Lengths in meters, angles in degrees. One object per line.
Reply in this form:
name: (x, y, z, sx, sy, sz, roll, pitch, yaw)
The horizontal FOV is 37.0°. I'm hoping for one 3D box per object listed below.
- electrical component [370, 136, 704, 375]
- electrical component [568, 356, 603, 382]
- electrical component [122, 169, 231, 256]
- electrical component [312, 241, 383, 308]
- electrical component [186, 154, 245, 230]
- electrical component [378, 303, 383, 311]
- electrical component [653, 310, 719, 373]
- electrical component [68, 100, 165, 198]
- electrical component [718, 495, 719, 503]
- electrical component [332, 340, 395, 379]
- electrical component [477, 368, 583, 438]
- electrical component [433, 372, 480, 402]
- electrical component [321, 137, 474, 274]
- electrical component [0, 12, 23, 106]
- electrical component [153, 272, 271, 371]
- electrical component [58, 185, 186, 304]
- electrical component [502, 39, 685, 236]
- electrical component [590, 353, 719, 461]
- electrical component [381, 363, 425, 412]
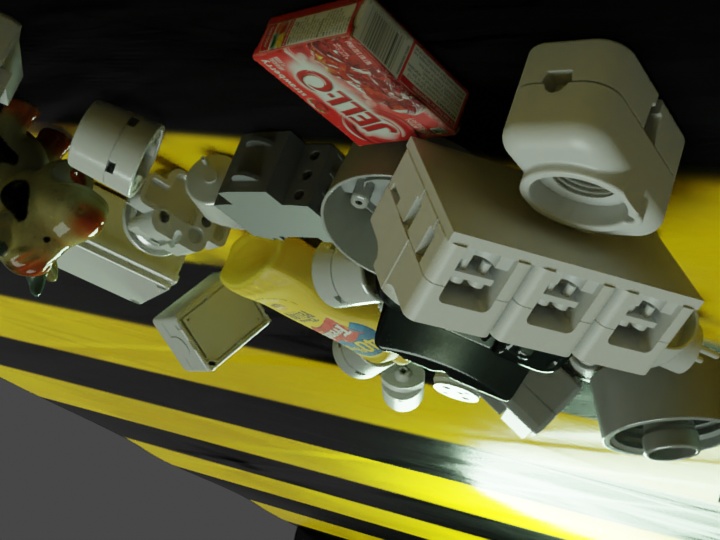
electrical component: (0.088, -0.003, 0.568, 0.150, 0.089, 0.061, 14, 122, -23)
electrical component: (0.175, 0.061, 0.816, 0.035, 0.035, 0.061, 14, 158, 17)
electrical component: (-0.146, -0.041, 0.824, 0.078, 0.058, 0.057, 31, 155, -31)
electrical component: (0.000, 0.000, 0.796, 0.047, 0.055, 0.055, -4, 150, 43)
electrical component: (-0.096, -0.051, 0.771, 0.040, 0.040, 0.078, 14, 160, 18)
electrical component: (0.062, 0.036, 0.820, 0.096, 0.061, 0.061, 22, 161, -5)
electrical component: (0.205, 0.046, 0.731, 0.079, 0.043, 0.077, 23, 161, -11)
electrical component: (-0.166, -0.084, 0.732, 0.047, 0.055, 0.055, 25, 161, -3)
electrical component: (0.299, 0.132, 0.752, 0.063, 0.121, 0.079, 34, 157, -28)
electrical component: (0.009, 0.068, 0.975, 0.055, 0.055, 0.047, 25, 157, -15)
electrical component: (0.134, 0.097, 0.867, 0.062, 0.061, 0.096, 44, 179, 12)
electrical component: (0.091, 0.080, 0.923, 0.045, 0.055, 0.045, 18, 161, 6)
electrical component: (0.030, -0.039, 0.639, 0.099, 0.064, 0.099, 18, 161, 6)
electrical component: (-0.253, -0.126, 0.688, 0.061, 0.061, 0.096, 25, 161, -15)
electrical component: (-0.135, 0.043, 1.002, 0.061, 0.096, 0.061, -8, 118, 55)
electrical component: (-0.217, -0.022, 0.950, 0.109, 0.056, 0.109, 27, 160, -20)
electrical component: (0.112, -0.057, 0.513, 0.054, 0.059, 0.095, 4, 156, 39)
electrical component: (0.229, 0.108, 0.799, 0.108, 0.060, 0.108, 0, 155, 0)
electrical component: (0.043, 0.112, 1.078, 0.043, 0.043, 0.081, 17, 161, 9)
